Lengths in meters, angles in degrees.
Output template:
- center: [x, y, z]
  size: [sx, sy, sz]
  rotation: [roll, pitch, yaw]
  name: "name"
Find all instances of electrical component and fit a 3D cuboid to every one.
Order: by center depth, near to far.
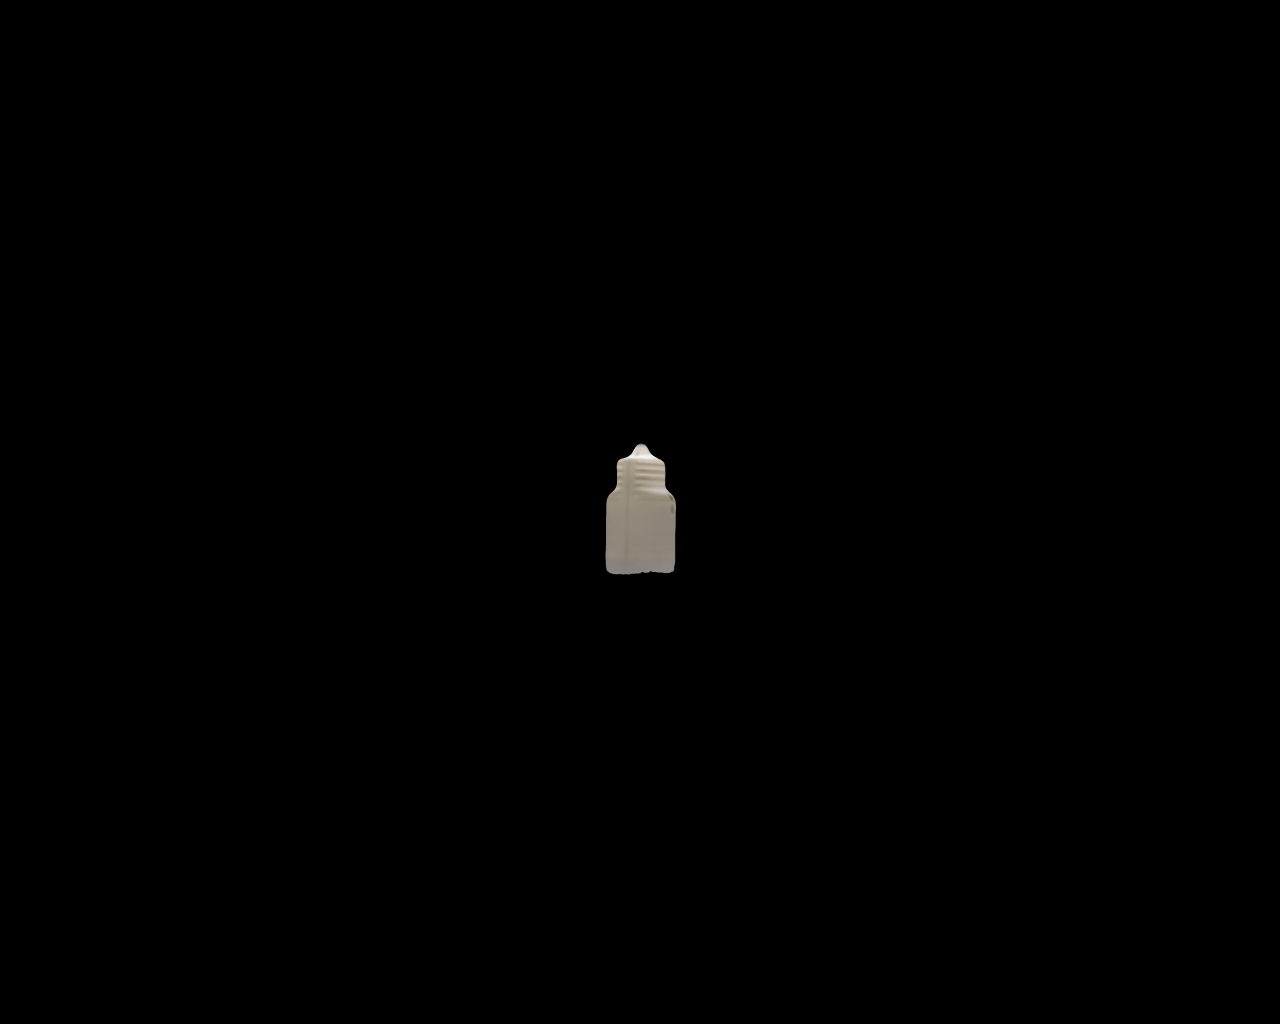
- center: [0.001, -0.003, 0.650]
  size: [0.043, 0.081, 0.043]
  rotation: [0, 0, 0]
  name: "electrical component"
